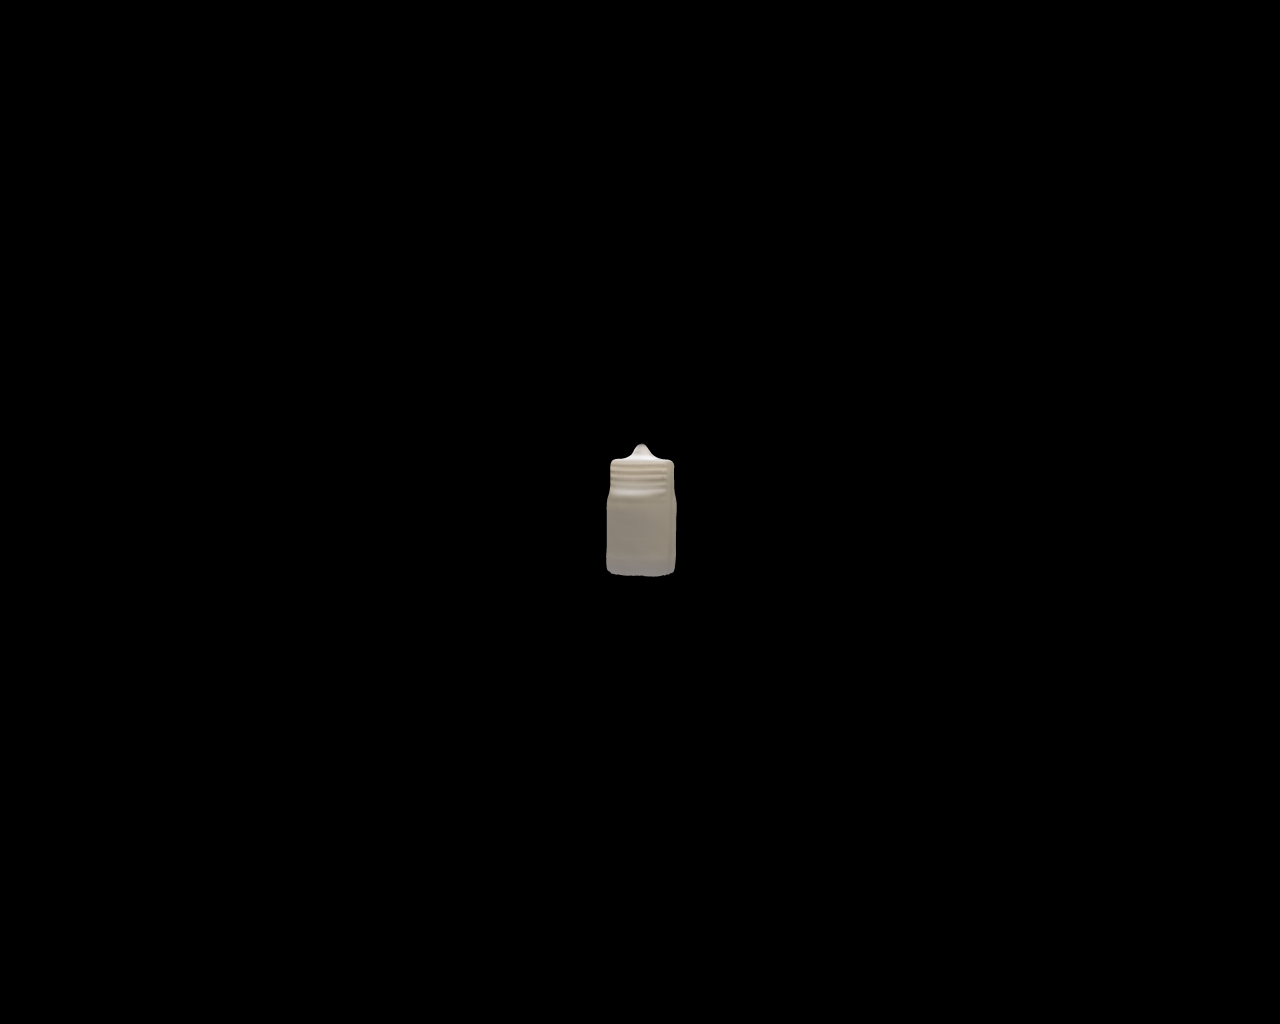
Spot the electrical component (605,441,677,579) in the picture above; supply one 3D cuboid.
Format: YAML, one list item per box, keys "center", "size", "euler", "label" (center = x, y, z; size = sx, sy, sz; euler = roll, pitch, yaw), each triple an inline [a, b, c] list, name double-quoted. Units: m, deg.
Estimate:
- center: [0.001, -0.003, 0.650]
  size: [0.043, 0.081, 0.043]
  euler: [0, 5, 0]
  label: "electrical component"
